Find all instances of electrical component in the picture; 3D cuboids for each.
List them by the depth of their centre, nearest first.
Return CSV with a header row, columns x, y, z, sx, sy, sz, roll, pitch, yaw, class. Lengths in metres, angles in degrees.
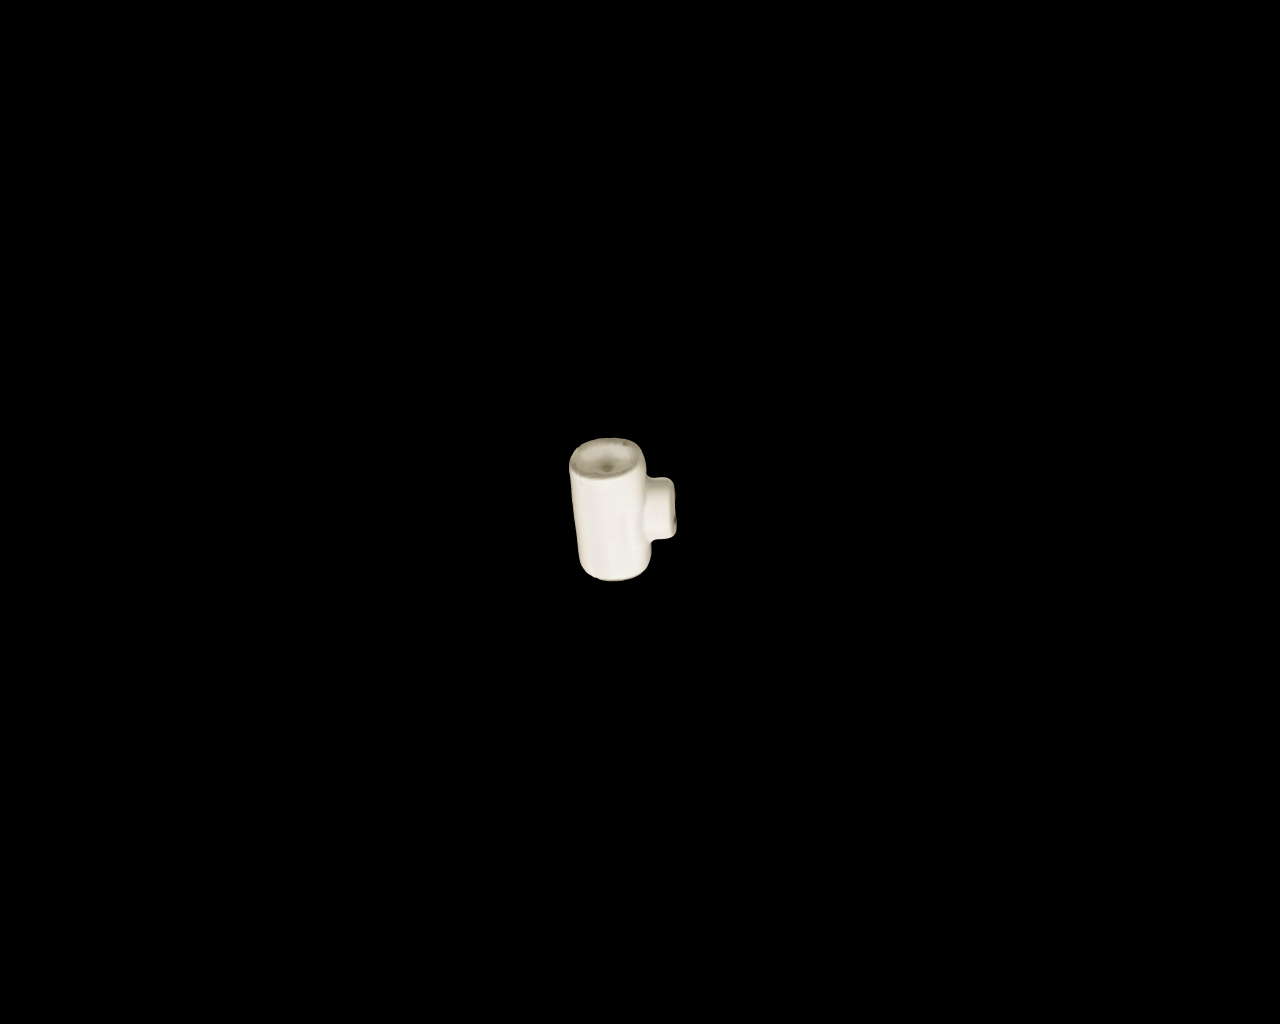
x,y,z,sx,sy,sz,roll,pitch,yaw,class
0.001,-0.003,0.650,0.079,0.077,0.043,-3,36,2,electrical component
